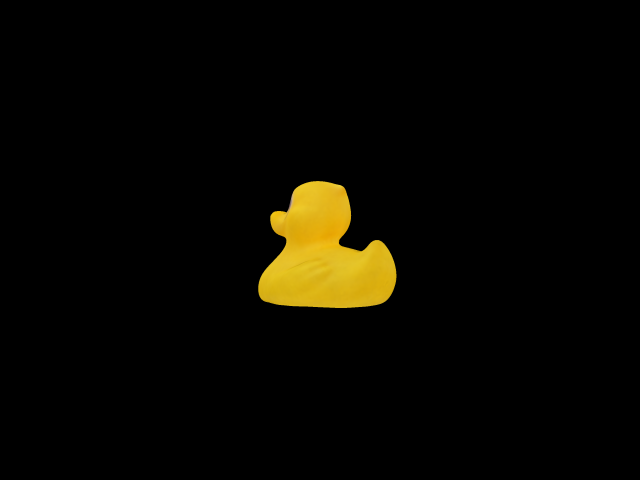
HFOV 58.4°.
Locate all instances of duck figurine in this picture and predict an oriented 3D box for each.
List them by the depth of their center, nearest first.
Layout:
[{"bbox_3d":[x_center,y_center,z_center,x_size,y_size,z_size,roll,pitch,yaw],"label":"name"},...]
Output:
[{"bbox_3d":[0.004,0.001,0.400,0.104,0.086,0.078,0,0,38],"label":"duck figurine"}]
